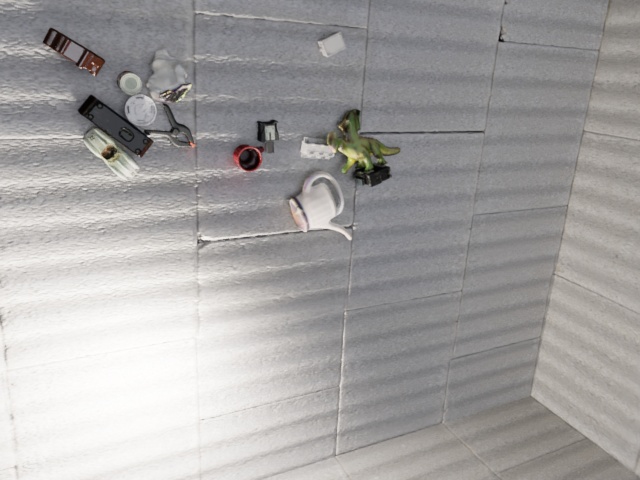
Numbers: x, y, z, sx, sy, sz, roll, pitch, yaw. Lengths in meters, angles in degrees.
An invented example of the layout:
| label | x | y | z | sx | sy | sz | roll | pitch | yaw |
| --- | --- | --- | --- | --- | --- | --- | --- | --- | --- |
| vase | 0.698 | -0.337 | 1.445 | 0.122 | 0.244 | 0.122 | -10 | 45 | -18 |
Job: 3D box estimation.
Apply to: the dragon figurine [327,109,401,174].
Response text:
| label | x | y | z | sx | sy | sz | roll | pitch | yaw |
| --- | --- | --- | --- | --- | --- | --- | --- | --- | --- |
| dragon figurine | 0.170 | -0.403 | 2.050 | 0.416 | 0.122 | 0.240 | -30 | 111 | -41 |

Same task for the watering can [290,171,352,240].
| label | x | y | z | sx | sy | sz | roll | pitch | yaw |
| --- | --- | --- | --- | --- | --- | --- | --- | --- | --- |
| watering can | 0.006 | -0.104 | 2.068 | 0.226 | 0.105 | 0.341 | -28 | 117 | -15 |

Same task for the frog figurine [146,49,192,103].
| label | x | y | z | sx | sy | sz | roll | pitch | yaw |
| --- | --- | --- | --- | --- | --- | --- | --- | --- | --- |
| frog figurine | -0.507 | -0.535 | 1.686 | 0.138 | 0.121 | 0.160 | -29 | 82 | -6 |
